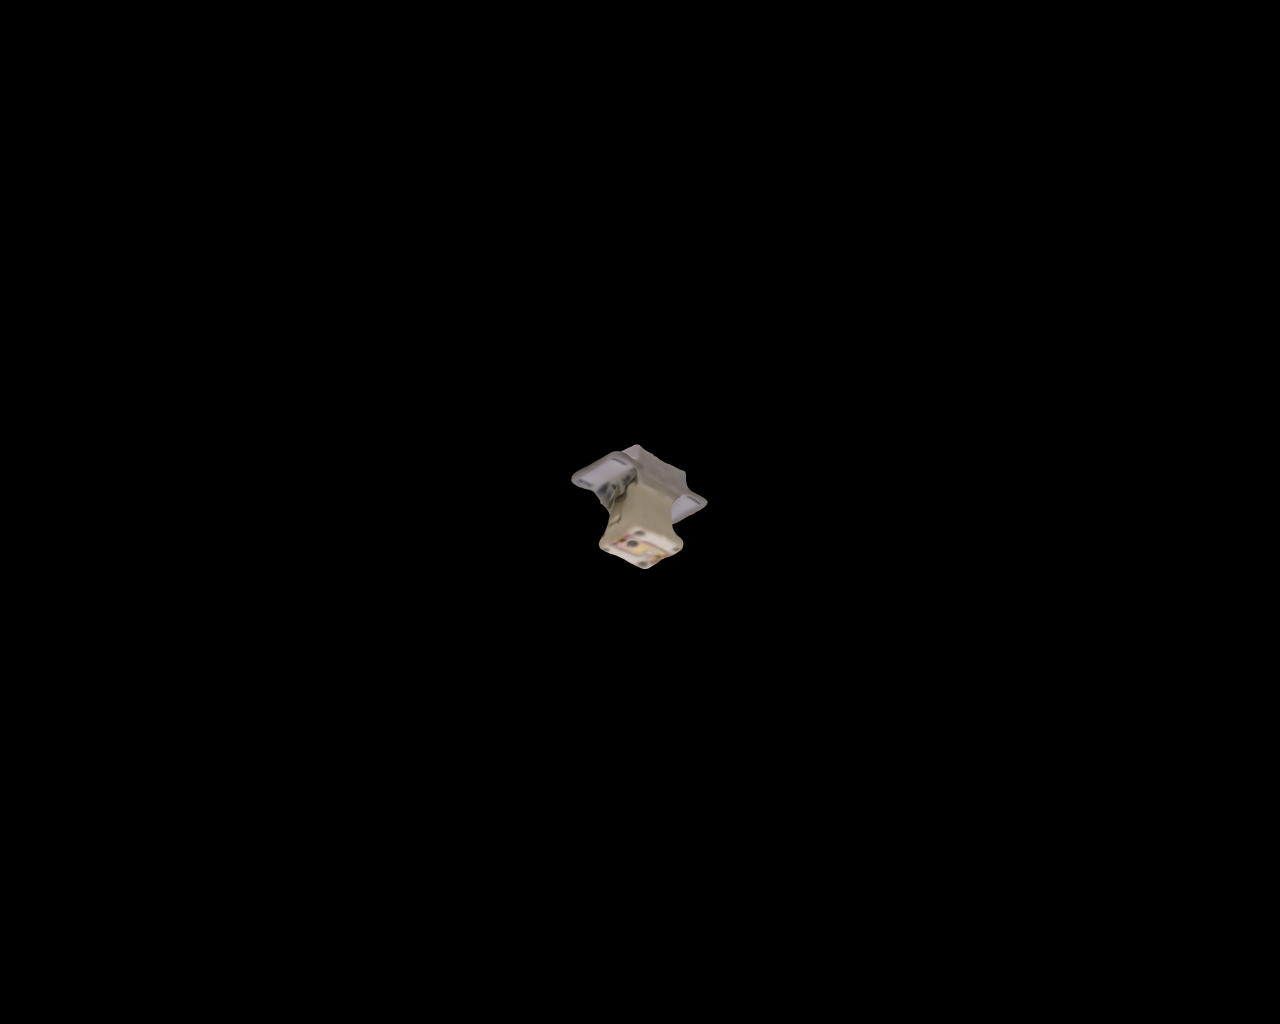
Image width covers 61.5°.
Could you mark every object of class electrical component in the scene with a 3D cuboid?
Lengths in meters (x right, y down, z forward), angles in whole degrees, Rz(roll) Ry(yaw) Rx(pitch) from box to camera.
[{"bbox_3d":[0.001,-0.003,0.650,0.081,0.064,0.042,27,-42,-36],"label":"electrical component"}]
